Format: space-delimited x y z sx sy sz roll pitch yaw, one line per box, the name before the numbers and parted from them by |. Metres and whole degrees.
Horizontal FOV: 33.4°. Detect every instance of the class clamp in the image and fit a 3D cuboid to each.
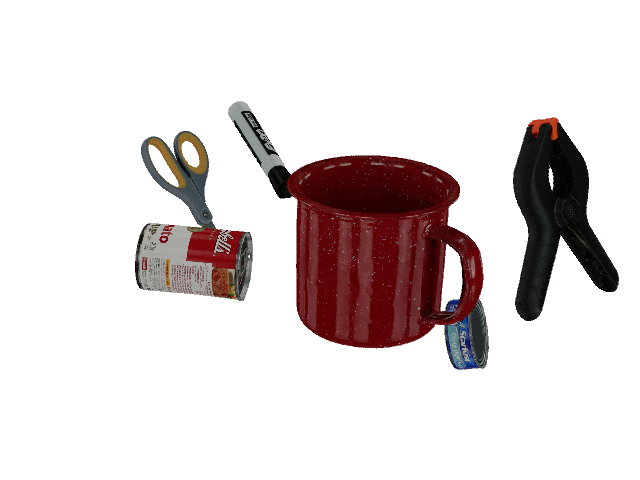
clamp | 0.197 -0.016 0.919 0.120 0.171 0.039 -26 11 -39

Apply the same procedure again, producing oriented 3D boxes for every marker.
marker | -0.047 -0.074 0.875 0.020 0.020 0.121 0 39 -30

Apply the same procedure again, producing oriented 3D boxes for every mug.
mug | 0.037 0.009 0.582 0.117 0.081 0.093 19 29 34

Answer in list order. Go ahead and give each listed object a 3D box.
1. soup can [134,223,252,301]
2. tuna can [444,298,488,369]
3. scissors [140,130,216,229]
soup can | -0.122 0.021 1.043 0.102 0.068 0.068 6 1 7
tuna can | 0.175 0.112 1.278 0.034 0.086 0.086 -7 -3 21
scissors | -0.131 -0.045 1.237 0.016 0.201 0.096 -25 19 43
